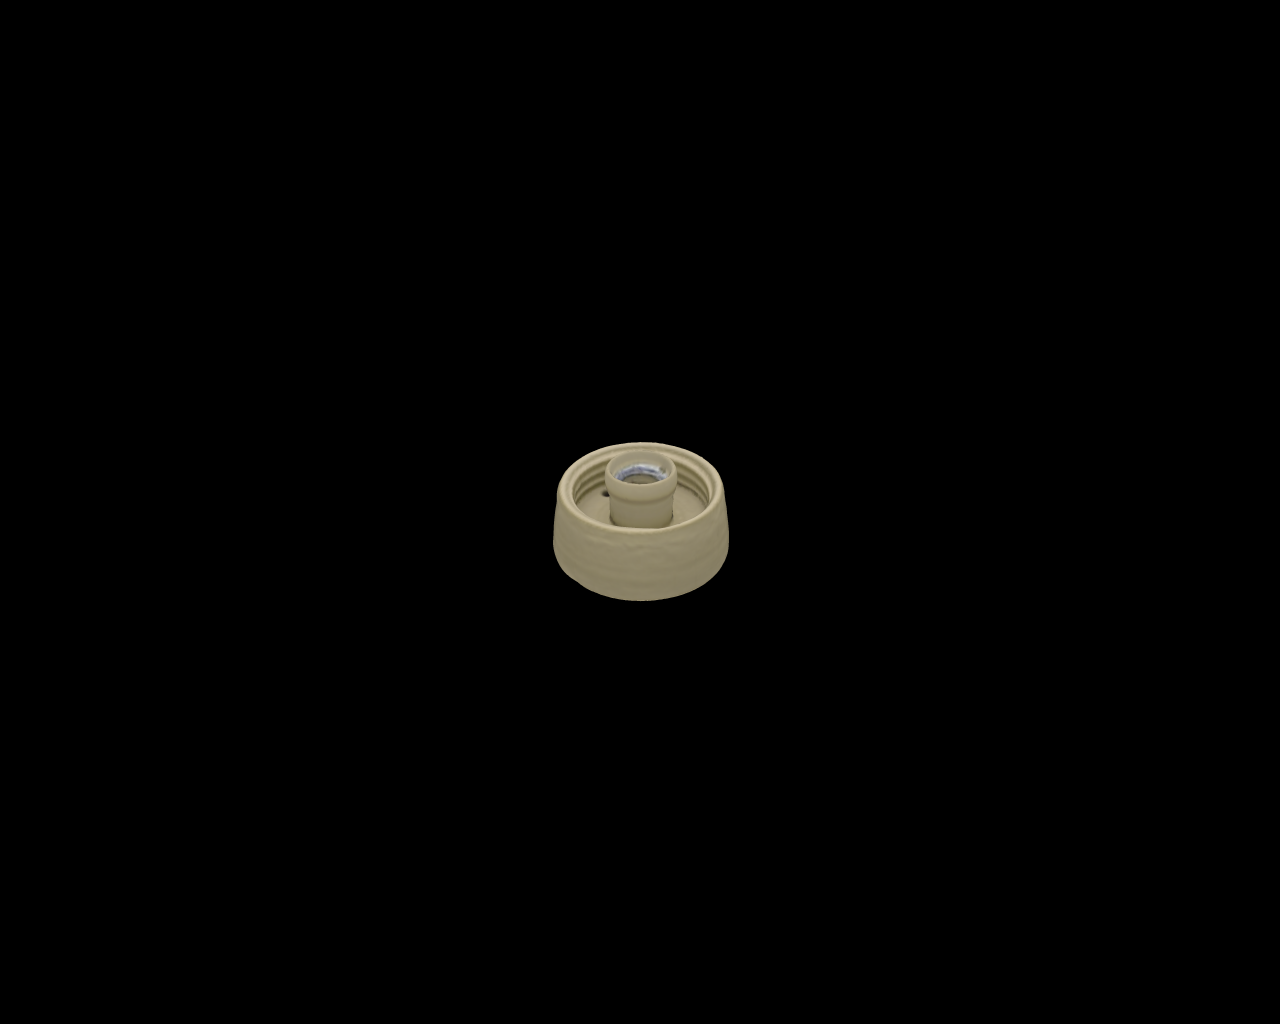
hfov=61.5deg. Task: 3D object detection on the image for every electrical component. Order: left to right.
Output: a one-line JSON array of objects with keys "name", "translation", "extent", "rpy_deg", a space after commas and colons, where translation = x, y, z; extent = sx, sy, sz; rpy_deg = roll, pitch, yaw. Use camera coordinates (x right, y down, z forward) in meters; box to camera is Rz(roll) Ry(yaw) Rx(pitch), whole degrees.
[{"name": "electrical component", "translation": [0.001, -0.003, 0.650], "extent": [0.108, 0.060, 0.108], "rpy_deg": [0, 35, 0]}]
